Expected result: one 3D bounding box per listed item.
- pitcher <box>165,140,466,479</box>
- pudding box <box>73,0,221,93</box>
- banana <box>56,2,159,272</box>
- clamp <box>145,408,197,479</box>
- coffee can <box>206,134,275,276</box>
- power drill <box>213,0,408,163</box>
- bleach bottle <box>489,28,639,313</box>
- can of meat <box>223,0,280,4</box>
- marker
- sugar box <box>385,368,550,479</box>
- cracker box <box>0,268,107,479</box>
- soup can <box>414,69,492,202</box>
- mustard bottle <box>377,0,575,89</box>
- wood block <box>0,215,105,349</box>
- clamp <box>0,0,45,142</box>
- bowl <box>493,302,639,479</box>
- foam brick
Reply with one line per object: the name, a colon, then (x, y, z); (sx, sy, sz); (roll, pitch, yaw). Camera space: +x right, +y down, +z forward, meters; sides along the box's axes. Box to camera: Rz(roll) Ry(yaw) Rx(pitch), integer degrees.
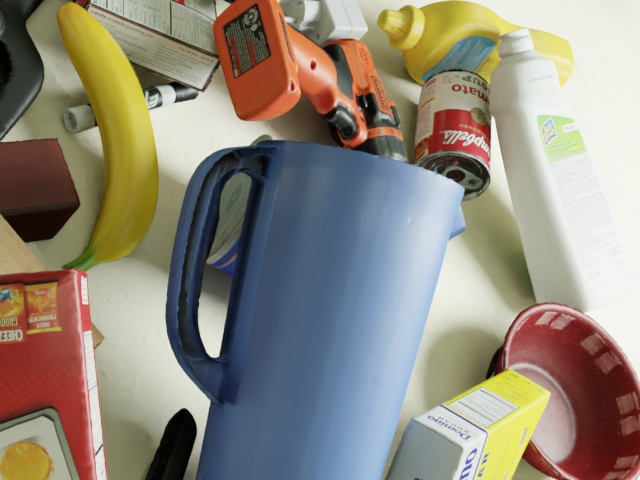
pitcher: (-0.011, 0.063, 0.654); (0.149, 0.145, 0.243); (12, 85, 16)
pudding box: (-0.133, -0.170, 0.821); (0.113, 0.039, 0.090); (18, 38, -24)
banana: (-0.146, -0.070, 0.746); (0.069, 0.037, 0.198); (7, 73, -44)
clamp: (-0.125, 0.177, 0.634); (0.120, 0.039, 0.171); (11, 58, -29)
coffee can: (-0.005, 0.001, 0.781); (0.140, 0.103, 0.102); (29, 51, -19)
power drill: (0.002, -0.103, 0.842); (0.187, 0.057, 0.184); (24, 42, -54)
bleach bottle: (0.208, -0.064, 0.949); (0.102, 0.068, 0.251); (-17, 93, -42)
can of meat: (-0.077, -0.226, 0.864); (0.084, 0.057, 0.102); (27, 16, 8)
marker: (-0.138, -0.103, 0.805); (0.120, 0.020, 0.020); (-24, 80, -42)
sugar box: (0.099, 0.151, 0.734); (0.048, 0.093, 0.176); (27, 17, 22)
cracker box: (-0.186, 0.127, 0.515); (0.164, 0.072, 0.214); (-6, 88, -6)
soup can: (0.120, -0.094, 0.952); (0.068, 0.069, 0.102); (25, 51, -22)
mustard bottle: (0.136, -0.174, 0.991); (0.191, 0.096, 0.058); (15, 56, -28)
wood block: (-0.235, 0.018, 0.614); (0.206, 0.091, 0.090); (50, 47, -1)
clamp: (-0.234, -0.153, 0.753); (0.164, 0.036, 0.210); (-2, 66, -36)
bowl: (0.196, 0.135, 0.878); (0.161, 0.055, 0.162); (17, 55, -27)
foam brick: (-0.205, -0.029, 0.690); (0.078, 0.053, 0.051); (-10, 71, -41)
